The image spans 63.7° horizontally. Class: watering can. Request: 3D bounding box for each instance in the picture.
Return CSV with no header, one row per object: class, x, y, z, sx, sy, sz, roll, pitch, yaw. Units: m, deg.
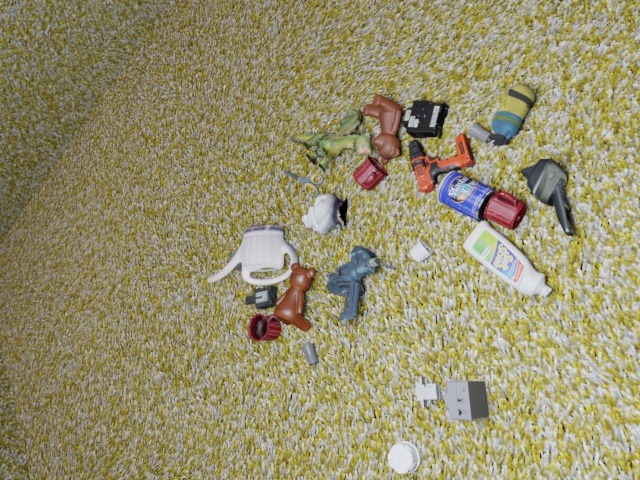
watering can,-0.246,0.053,1.864,0.347,0.103,0.227,-4,72,14

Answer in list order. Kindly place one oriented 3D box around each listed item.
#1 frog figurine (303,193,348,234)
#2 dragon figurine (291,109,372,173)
frog figurine,0.005,-0.088,1.750,0.159,0.123,0.137,-3,94,23
dragon figurine,0.052,-0.376,1.834,0.243,0.120,0.417,-39,40,-3
